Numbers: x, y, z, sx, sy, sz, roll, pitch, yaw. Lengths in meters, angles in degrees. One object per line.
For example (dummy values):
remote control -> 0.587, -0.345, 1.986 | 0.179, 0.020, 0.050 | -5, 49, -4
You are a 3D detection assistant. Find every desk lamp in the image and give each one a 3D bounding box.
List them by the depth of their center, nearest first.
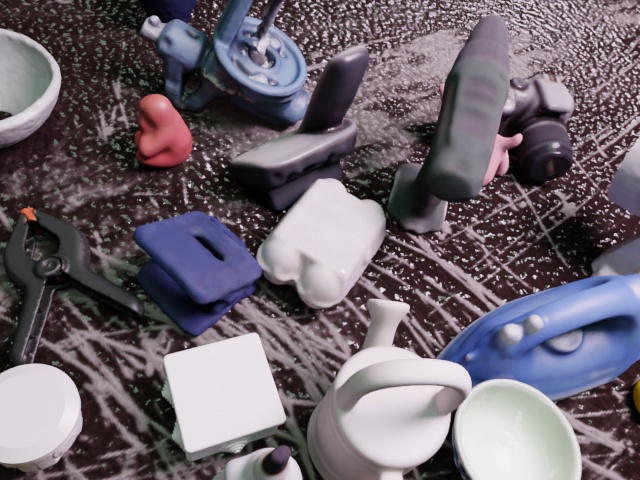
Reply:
desk lamp -> 0.410, -0.015, 0.653 | 0.118, 0.213, 0.203 | -28, 67, -28

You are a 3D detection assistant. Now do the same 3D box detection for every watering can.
watering can -> 0.053, 0.132, 0.474 | 0.101, 0.194, 0.172 | -11, 60, -21

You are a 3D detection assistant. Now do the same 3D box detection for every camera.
camera -> 0.290, -0.157, 0.789 | 0.143, 0.101, 0.137 | 5, 56, -11

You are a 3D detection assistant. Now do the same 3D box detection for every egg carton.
egg carton -> 0.006, 0.002, 0.627 | 0.107, 0.069, 0.150 | 30, 55, 7

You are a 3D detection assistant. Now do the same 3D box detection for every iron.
iron -> 0.234, 0.093, 0.579 | 0.259, 0.141, 0.118 | -12, 60, -21

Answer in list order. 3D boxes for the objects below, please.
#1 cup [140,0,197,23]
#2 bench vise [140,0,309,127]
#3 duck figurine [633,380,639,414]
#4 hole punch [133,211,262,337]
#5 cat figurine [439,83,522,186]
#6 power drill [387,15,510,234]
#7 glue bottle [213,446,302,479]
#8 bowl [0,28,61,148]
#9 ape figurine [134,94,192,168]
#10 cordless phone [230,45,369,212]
cup -> -0.211, -0.342, 0.789 | 0.092, 0.095, 0.117 | -3, 57, -16
bench vise -> -0.103, -0.231, 0.664 | 0.208, 0.219, 0.121 | -1, 57, -14
duck figurine -> 0.399, 0.163, 0.608 | 0.105, 0.086, 0.077 | 2, 56, -13
hole punch -> -0.120, 0.020, 0.569 | 0.108, 0.091, 0.101 | 41, 57, 14
cat figurine -> 0.208, -0.154, 0.755 | 0.067, 0.117, 0.127 | -35, 71, -31
power drill -> 0.148, -0.114, 0.656 | 0.075, 0.208, 0.230 | 18, 54, -1
glue bottle -> -0.043, 0.181, 0.429 | 0.078, 0.173, 0.037 | -3, 57, -16
bowl -> -0.373, -0.155, 0.633 | 0.167, 0.074, 0.167 | 7, 55, -10
ape figurine -> -0.184, -0.129, 0.653 | 0.076, 0.092, 0.078 | 21, 54, 1
cordless phone -> -0.019, -0.133, 0.641 | 0.148, 0.185, 0.094 | -34, 70, -30
